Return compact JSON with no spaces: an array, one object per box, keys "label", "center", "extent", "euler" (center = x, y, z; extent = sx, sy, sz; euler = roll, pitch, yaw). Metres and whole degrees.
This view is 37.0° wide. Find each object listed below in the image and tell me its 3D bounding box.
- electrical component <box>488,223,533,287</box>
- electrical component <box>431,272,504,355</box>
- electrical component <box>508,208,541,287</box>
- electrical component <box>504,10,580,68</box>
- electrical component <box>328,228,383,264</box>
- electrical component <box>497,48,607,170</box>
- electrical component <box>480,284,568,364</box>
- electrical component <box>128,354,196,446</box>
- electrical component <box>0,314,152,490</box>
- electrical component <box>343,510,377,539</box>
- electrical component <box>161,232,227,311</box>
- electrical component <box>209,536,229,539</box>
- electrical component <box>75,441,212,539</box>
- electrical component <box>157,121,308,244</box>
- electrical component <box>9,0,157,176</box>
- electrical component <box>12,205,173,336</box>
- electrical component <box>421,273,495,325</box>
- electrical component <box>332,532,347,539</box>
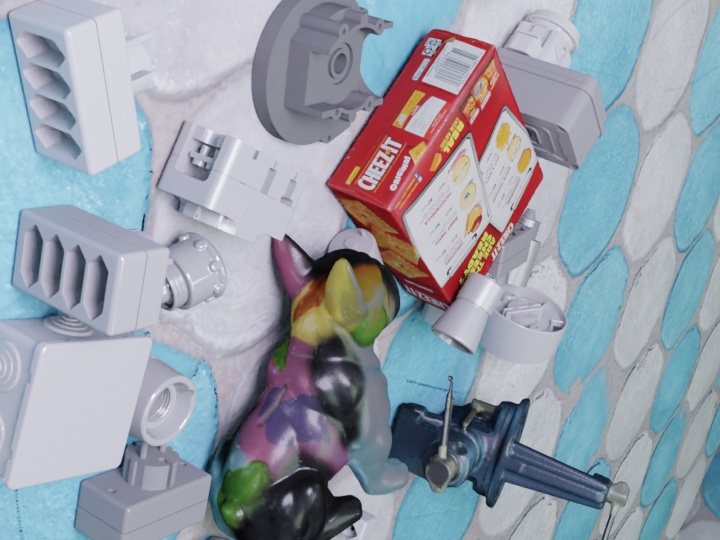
[{"label":"electrical component","center":[0.136,-0.007,1.101],"extent":[0.066,0.047,0.076],"euler":[-28,133,-49]},{"label":"electrical component","center":[0.097,0.035,0.940],"extent":[0.065,0.044,0.044],"euler":[-58,149,-10]},{"label":"electrical component","center":[0.170,-0.027,1.145],"extent":[0.043,0.043,0.081],"euler":[6,104,-59]},{"label":"electrical component","center":[0.171,-0.207,1.015],"extent":[0.057,0.058,0.078],"euler":[-58,149,-12]},{"label":"electrical component","center":[0.000,0.000,0.892],"extent":[0.040,0.040,0.078],"euler":[-52,146,-25]},{"label":"electrical component","center":[0.162,-0.148,0.983],"extent":[0.057,0.113,0.078],"euler":[-57,149,-13]},{"label":"electrical component","center":[0.171,0.052,1.150],"extent":[0.099,0.099,0.064],"euler":[-33,142,-44]},{"label":"electrical component","center":[-0.142,0.085,0.712],"extent":[0.055,0.047,0.055],"euler":[-37,138,-42]},{"label":"electrical component","center":[-0.181,0.075,0.642],"extent":[0.100,0.048,0.099],"euler":[0,109,-58]},{"label":"electrical component","center":[-0.015,0.257,1.033],"extent":[0.065,0.047,0.077],"euler":[-68,163,2]},{"label":"electrical component","center":[-0.121,0.007,0.699],"extent":[0.062,0.048,0.048],"euler":[-31,134,-37]},{"label":"electrical component","center":[-0.108,0.250,0.871],"extent":[0.047,0.055,0.055],"euler":[-61,150,-4]},{"label":"electrical component","center":[-0.146,0.144,0.745],"extent":[0.083,0.047,0.075],"euler":[-12,118,-55]},{"label":"electrical component","center":[-0.084,-0.053,0.711],"extent":[0.089,0.050,0.055],"euler":[25,88,-60]},{"label":"electrical component","center":[-0.140,-0.108,0.588],"extent":[0.076,0.047,0.083],"euler":[-38,139,-41]},{"label":"electrical component","center":[-0.141,-0.004,0.619],"extent":[0.076,0.083,0.047],"euler":[-13,120,-55]},{"label":"electrical component","center":[0.099,0.026,1.053],"extent":[0.078,0.058,0.057],"euler":[-1,113,-58]},{"label":"electrical component","center":[-0.057,0.248,0.952],"extent":[0.095,0.054,0.059],"euler":[23,90,-60]}]
